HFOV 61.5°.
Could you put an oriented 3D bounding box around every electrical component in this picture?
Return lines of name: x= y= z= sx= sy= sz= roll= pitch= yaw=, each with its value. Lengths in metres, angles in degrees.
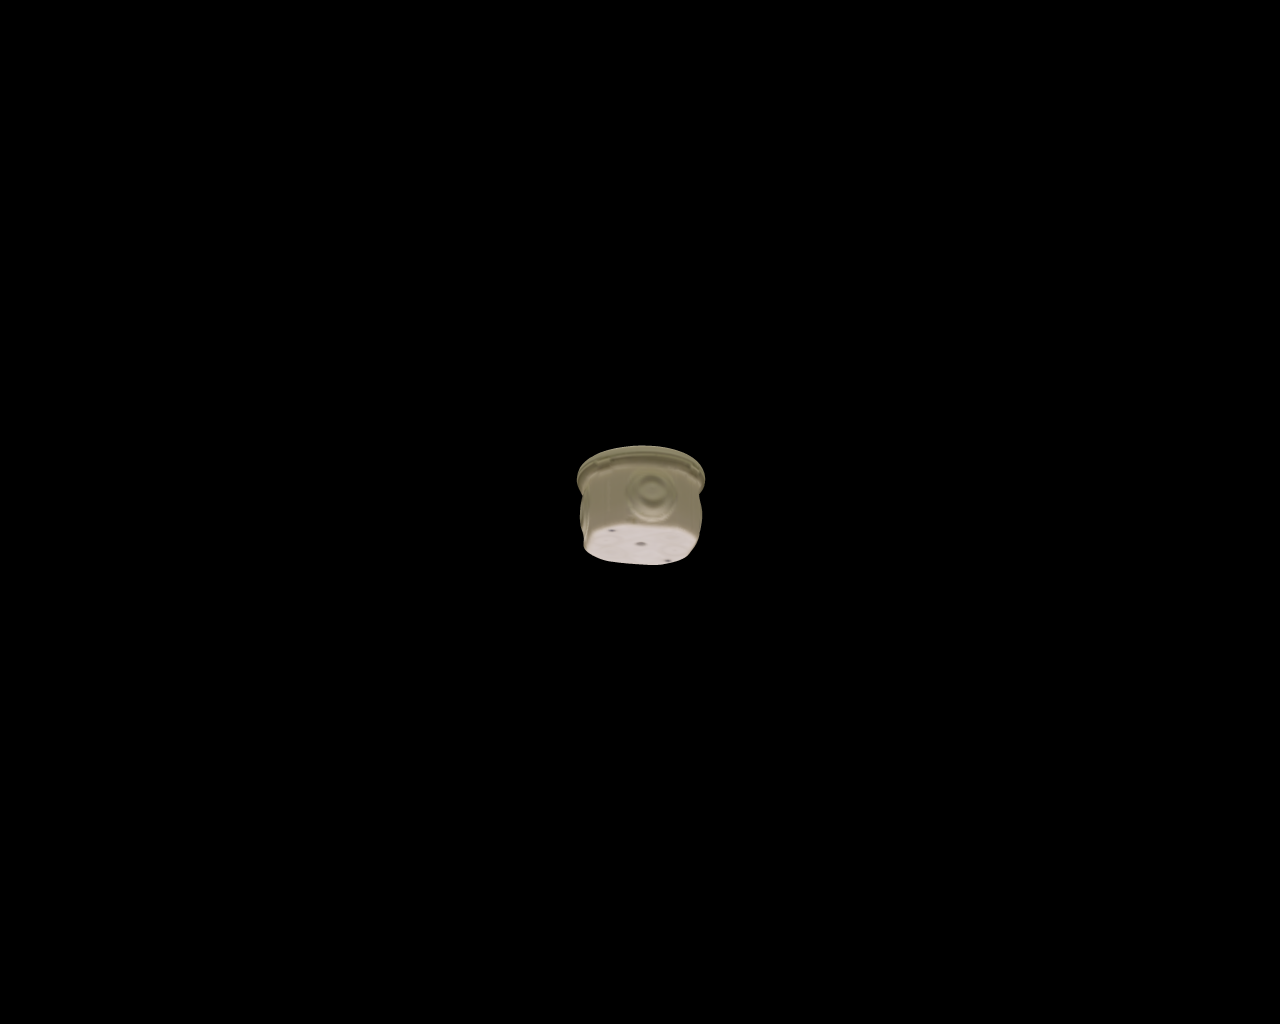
electrical component: x=0.001 y=-0.003 z=0.650 sx=0.080 sy=0.051 sz=0.080 roll=0 pitch=-23 yaw=0
